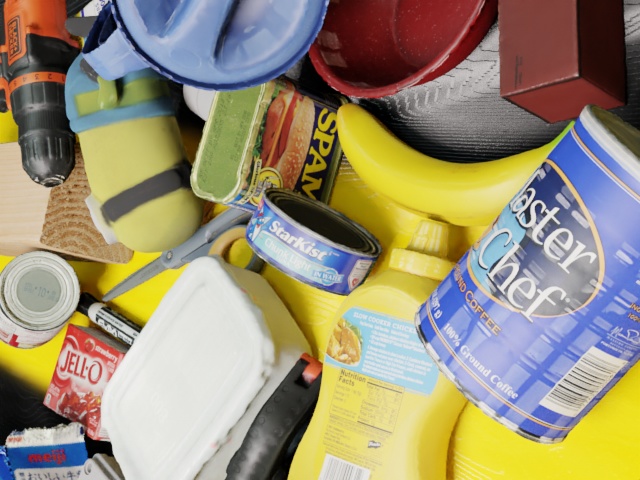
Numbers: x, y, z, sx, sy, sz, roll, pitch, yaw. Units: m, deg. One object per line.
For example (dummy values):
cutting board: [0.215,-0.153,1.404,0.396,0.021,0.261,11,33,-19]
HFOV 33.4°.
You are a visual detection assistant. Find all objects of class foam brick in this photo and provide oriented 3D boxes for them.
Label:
foam brick: [0.137,-0.114,0.605,0.053,0.051,0.078,-11,71,44]

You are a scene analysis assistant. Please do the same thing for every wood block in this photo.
wood block: [-0.254,-0.032,0.945,0.207,0.090,0.091,1,79,46]

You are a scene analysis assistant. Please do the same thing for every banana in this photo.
banana: [0.074,-0.045,0.663,0.198,0.037,0.069,13,70,45]

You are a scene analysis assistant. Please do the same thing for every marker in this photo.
marker: [-0.169,0.069,0.881,0.121,0.020,0.020,23,95,46]

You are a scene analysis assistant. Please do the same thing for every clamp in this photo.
clamp: [-0.044,0.153,0.672,0.039,0.120,0.171,26,96,9]

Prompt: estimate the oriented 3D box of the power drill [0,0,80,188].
power drill: [-0.266,-0.107,0.873,0.188,0.057,0.184,-22,66,36]

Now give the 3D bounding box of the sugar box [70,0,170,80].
sugar box: [-0.175,-0.152,0.897,0.177,0.093,0.048,-26,65,38]

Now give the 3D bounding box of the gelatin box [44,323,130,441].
gelatin box: [-0.186,0.116,0.877,0.089,0.030,0.073,20,92,46]

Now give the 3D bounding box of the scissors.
scissors: [-0.104,0.024,0.831,0.202,0.016,0.096,-43,51,28]

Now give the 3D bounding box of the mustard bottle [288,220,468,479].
mustard bottle: [0.044,0.082,0.635,0.096,0.058,0.191,13,88,40]

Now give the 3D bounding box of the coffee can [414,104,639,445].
coffee can: [0.130,0.018,0.537,0.140,0.102,0.103,-53,48,21]

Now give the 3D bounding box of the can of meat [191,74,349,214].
can of meat: [-0.034,-0.064,0.738,0.058,0.083,0.102,15,89,46]

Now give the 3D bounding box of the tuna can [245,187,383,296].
tuna can: [-0.005,0.001,0.688,0.086,0.085,0.034,41,109,43]

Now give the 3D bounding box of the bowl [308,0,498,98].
bowl: [0.064,-0.161,0.688,0.162,0.055,0.162,-16,67,41]

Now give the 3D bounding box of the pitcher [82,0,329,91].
pitcher: [-0.078,-0.202,0.737,0.243,0.149,0.145,-99,17,-60]

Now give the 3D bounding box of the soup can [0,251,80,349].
soup can: [-0.242,0.052,0.897,0.102,0.068,0.068,147,127,-65]
